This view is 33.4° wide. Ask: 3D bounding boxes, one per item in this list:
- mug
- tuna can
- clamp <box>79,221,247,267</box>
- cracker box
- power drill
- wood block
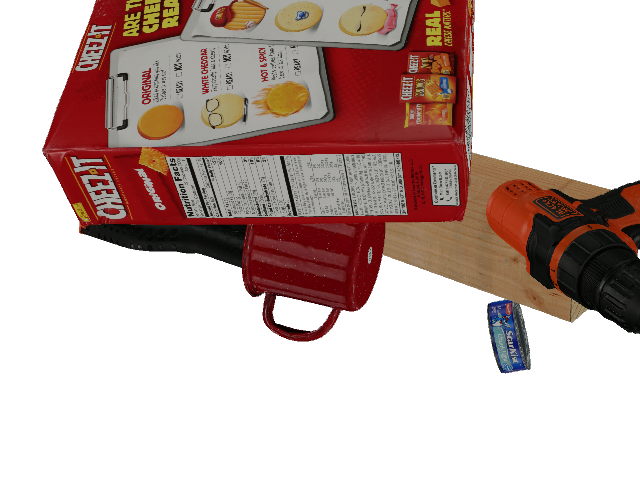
[{"bbox_3d":[-0.005,0.016,0.772,0.081,0.117,0.093,13,-10,16],"label":"mug"},{"bbox_3d":[0.220,0.111,1.244,0.034,0.086,0.086,-12,-3,15],"label":"tuna can"},{"bbox_3d":[-0.112,-0.006,0.936,0.210,0.036,0.164,5,12,0],"label":"clamp"},{"bbox_3d":[-0.024,-0.087,0.591,0.214,0.164,0.072,-1,-40,10],"label":"cracker box"},{"bbox_3d":[0.232,-0.006,0.733,0.187,0.057,0.185,-11,29,-19],"label":"power drill"},{"bbox_3d":[0.160,-0.014,0.967,0.206,0.090,0.090,20,37,38],"label":"wood block"}]
